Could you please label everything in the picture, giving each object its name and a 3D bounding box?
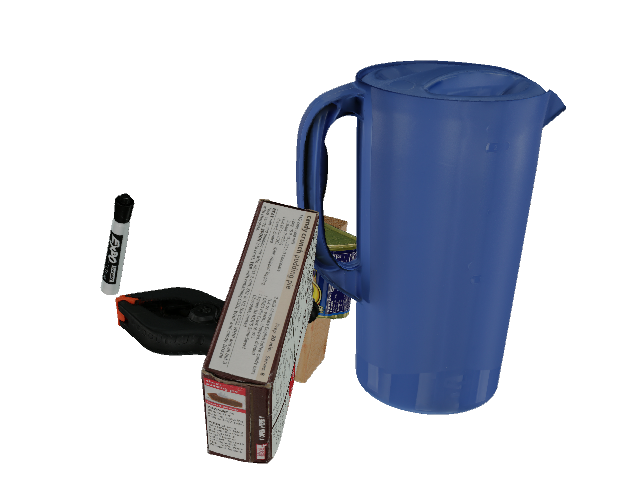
[{"bbox_3d":[-0.087,0.069,0.906,0.172,0.039,0.120,16,27,19],"label":"clamp"},{"bbox_3d":[-0.007,0.029,1.135,0.057,0.084,0.102,-5,20,-38],"label":"can of meat"},{"bbox_3d":[-0.030,0.049,0.568,0.039,0.113,0.090,10,-37,5],"label":"pudding box"},{"bbox_3d":[0.074,-0.003,0.764,0.149,0.243,0.144,14,23,28],"label":"pitcher"},{"bbox_3d":[-0.033,0.071,1.427,0.090,0.206,0.090,14,21,13],"label":"wood block"},{"bbox_3d":[-0.202,0.004,1.063,0.020,0.121,0.020,11,36,-9],"label":"marker"}]
